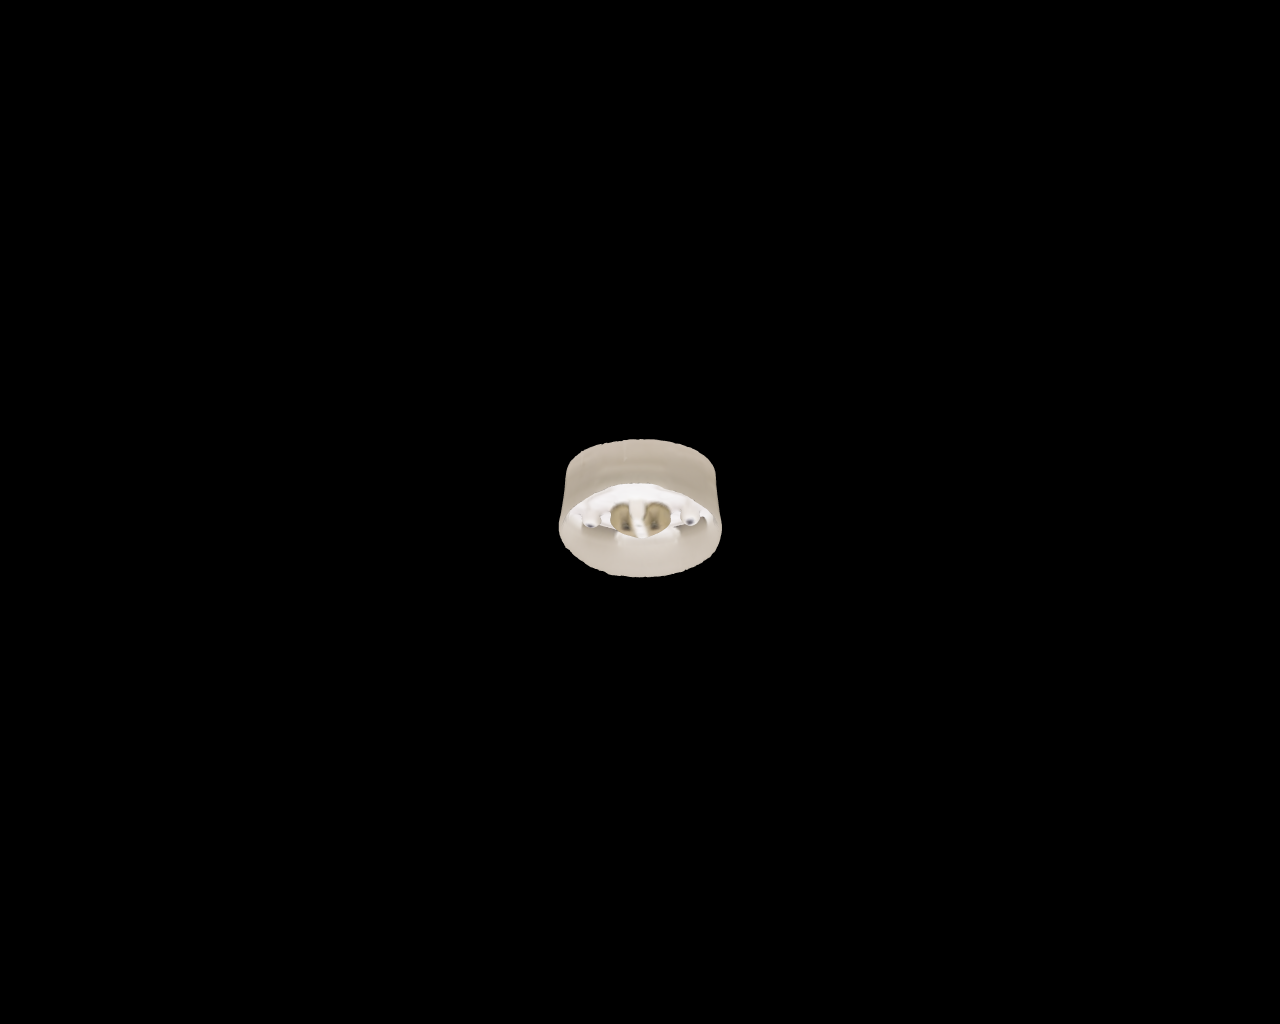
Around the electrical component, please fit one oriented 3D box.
[{"bbox_3d":[0.001,-0.003,0.650,0.099,0.064,0.099,0,-22,0],"label":"electrical component"}]
